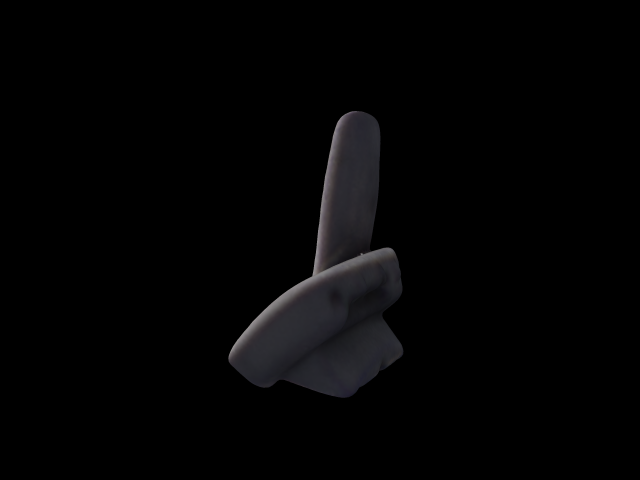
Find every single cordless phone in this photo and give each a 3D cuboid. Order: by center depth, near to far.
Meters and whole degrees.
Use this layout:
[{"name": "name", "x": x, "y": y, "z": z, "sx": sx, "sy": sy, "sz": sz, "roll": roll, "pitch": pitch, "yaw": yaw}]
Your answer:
[{"name": "cordless phone", "x": 0.004, "y": 0.001, "z": 0.400, "sx": 0.094, "sy": 0.185, "sz": 0.148, "roll": 3, "pitch": 7, "yaw": 22}]
